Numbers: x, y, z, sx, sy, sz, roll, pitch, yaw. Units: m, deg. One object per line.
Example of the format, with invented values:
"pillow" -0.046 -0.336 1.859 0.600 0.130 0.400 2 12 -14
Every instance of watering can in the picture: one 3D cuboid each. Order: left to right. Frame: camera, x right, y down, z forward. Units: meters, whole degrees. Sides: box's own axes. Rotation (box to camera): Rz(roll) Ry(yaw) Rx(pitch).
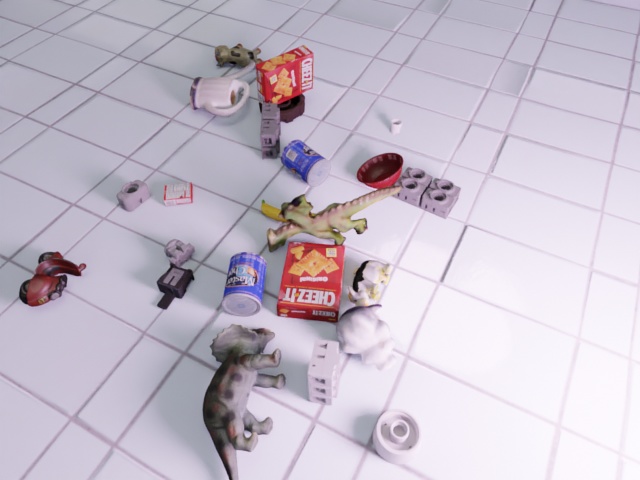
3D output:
"watering can" -0.373 -0.588 1.984 0.224 0.101 0.356 5 49 5

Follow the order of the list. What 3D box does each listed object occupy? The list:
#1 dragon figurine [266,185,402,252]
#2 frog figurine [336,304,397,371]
"dragon figurine" 0.004 -0.072 1.421 0.242 0.404 0.124 9 55 -46
"frog figurine" 0.112 0.245 1.261 0.136 0.121 0.163 -27 57 20
